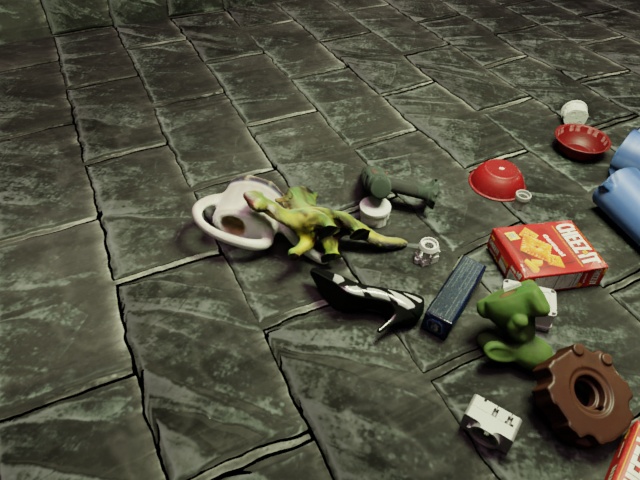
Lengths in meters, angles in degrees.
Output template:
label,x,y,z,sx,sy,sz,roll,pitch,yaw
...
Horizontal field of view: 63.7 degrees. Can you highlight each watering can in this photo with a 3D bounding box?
label,x,y,z,sx,sy,sz,roll,pitch,yaw
watering can,-0.137,-0.050,1.280,0.347,0.101,0.230,16,41,-5

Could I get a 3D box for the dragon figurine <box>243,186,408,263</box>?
label,x,y,z,sx,sy,sz,roll,pitch,yaw
dragon figurine,0.004,-0.063,1.244,0.410,0.120,0.248,4,39,-35
